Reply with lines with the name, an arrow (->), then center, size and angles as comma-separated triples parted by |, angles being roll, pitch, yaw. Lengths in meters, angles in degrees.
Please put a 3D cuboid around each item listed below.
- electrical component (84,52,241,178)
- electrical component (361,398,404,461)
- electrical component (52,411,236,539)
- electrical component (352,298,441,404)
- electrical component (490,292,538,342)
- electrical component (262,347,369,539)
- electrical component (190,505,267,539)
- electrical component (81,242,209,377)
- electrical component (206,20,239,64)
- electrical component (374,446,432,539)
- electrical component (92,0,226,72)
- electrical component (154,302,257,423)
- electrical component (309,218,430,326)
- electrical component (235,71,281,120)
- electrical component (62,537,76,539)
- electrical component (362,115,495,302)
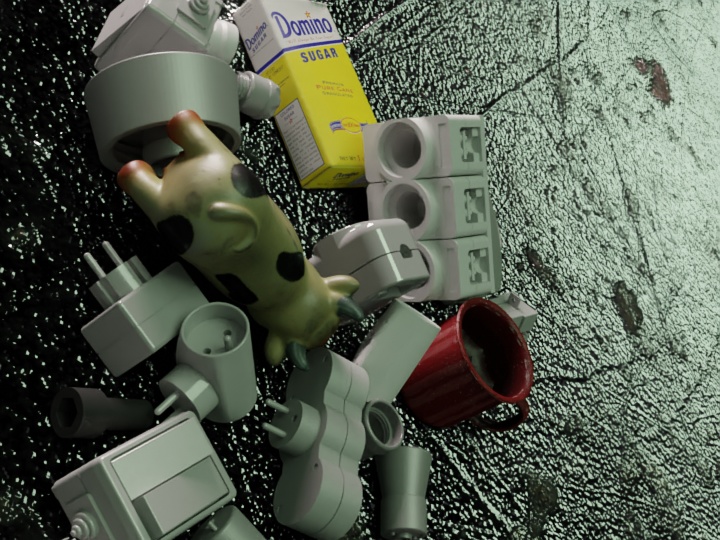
electrical component -> -0.135, -0.100, 0.754 | 0.108, 0.108, 0.060 | 5, 68, -47
electrical component -> 0.003, 0.122, 0.803 | 0.040, 0.046, 0.040 | 28, 46, -34
electrical component -> -0.128, 0.132, 0.634 | 0.096, 0.061, 0.061 | -25, 84, -53
electrical component -> 0.023, 0.064, 0.851 | 0.043, 0.077, 0.079 | 33, 3, -5
electrical component -> 0.126, 0.052, 0.985 | 0.055, 0.066, 0.048 | -11, 39, -43
electrical component -> -0.039, 0.114, 0.755 | 0.074, 0.052, 0.138 | 32, 45, -31
electrical component -> -0.073, 0.184, 0.677 | 0.078, 0.040, 0.040 | 50, 38, -12
electrical component -> -0.150, 0.016, 0.702 | 0.076, 0.047, 0.066 | 54, 37, -5
electrical component -> -0.128, -0.189, 0.877 | 0.046, 0.040, 0.040 | 16, 53, -35
electrical component -> 0.033, 0.170, 0.808 | 0.044, 0.044, 0.065 | 25, 52, -36
electrical component -> -0.149, -0.180, 0.800 | 0.061, 0.096, 0.061 | 34, 43, -24
electrical component -> -0.103, 0.072, 0.696 | 0.043, 0.077, 0.079 | 32, 57, 23
electrical component -> 0.000, 0.000, 0.843 | 0.054, 0.095, 0.059 | -8, 71, -50
electrical component -> -0.097, -0.148, 0.887 | 0.061, 0.035, 0.035 | 21, 51, -37
electrical component -> -0.159, 0.184, 0.580 | 0.063, 0.042, 0.081 | 55, 36, -2
electrical component -> 0.055, -0.052, 0.905 | 0.062, 0.089, 0.150 | -9, 96, -50
